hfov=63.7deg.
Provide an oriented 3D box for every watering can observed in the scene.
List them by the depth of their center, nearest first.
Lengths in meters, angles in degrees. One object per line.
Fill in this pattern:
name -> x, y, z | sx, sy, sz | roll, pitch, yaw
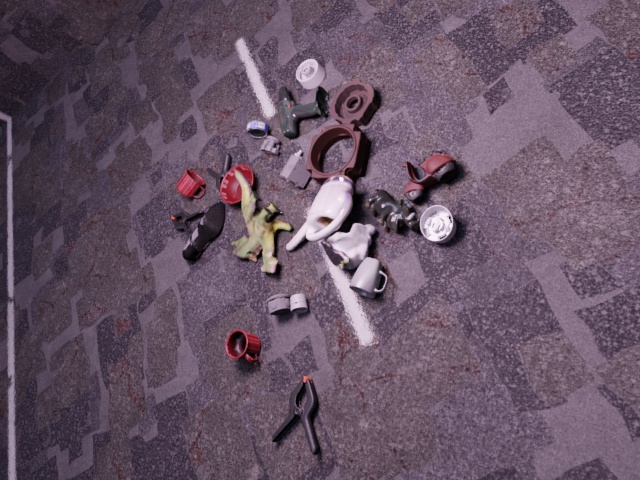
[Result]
watering can -> 0.005, -0.084, 1.668 | 0.343, 0.103, 0.229 | -25, 35, 53

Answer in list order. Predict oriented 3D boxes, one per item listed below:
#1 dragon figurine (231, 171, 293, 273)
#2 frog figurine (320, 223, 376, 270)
dragon figurine -> -0.247, -0.041, 1.830 | 0.240, 0.121, 0.417 | -52, 56, 16
frog figurine -> 0.099, 0.013, 1.604 | 0.161, 0.120, 0.138 | -36, 36, -28
